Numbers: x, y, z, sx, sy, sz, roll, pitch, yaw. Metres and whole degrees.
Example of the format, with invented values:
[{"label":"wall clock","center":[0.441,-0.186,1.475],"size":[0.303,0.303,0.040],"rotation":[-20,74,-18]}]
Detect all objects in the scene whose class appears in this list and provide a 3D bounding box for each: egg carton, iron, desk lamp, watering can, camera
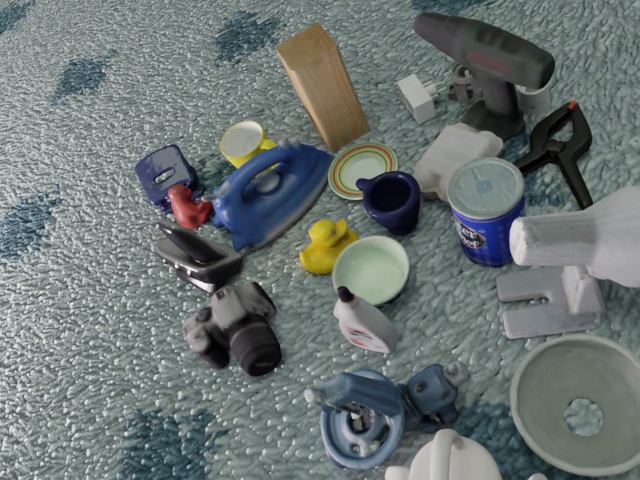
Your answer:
[{"label":"egg carton","center":[0.226,-0.125,0.947],"size":[0.107,0.070,0.150],"rotation":[27,72,34]},{"label":"iron","center":[-0.088,-0.107,1.020],"size":[0.258,0.142,0.118],"rotation":[-42,52,-8]},{"label":"desk lamp","center":[0.321,0.031,0.711],"size":[0.203,0.214,0.118],"rotation":[-12,54,15]},{"label":"watering can","center":[0.158,0.268,0.632],"size":[0.172,0.195,0.101],"rotation":[-20,53,10]},{"label":"camera","center":[-0.130,0.148,0.892],"size":[0.143,0.101,0.136],"rotation":[-34,52,-2]}]

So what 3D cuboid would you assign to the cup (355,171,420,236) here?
[{"label":"cup","center":[0.113,-0.054,0.930],"size":[0.117,0.095,0.092],"rotation":[27,71,34]}]

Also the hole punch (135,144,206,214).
[{"label":"hole punch","center":[-0.303,-0.124,1.153],"size":[0.108,0.091,0.101],"rotation":[-30,52,2]}]

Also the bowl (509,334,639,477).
[{"label":"bowl","center":[0.315,0.203,0.686],"size":[0.167,0.075,0.167],"rotation":[-11,55,16]}]

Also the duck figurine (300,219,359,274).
[{"label":"duck figurine","center":[0.009,0.003,0.941],"size":[0.104,0.086,0.077],"rotation":[-28,52,3]}]

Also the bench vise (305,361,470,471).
[{"label":"bench vise","center":[0.073,0.189,0.705],"size":[0.207,0.220,0.121],"rotation":[-41,52,-7]}]

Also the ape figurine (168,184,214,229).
[{"label":"ape figurine","center":[-0.255,-0.071,1.097],"size":[0.077,0.092,0.076],"rotation":[28,72,34]}]

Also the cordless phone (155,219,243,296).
[{"label":"cordless phone","center":[-0.231,0.004,0.977],"size":[0.147,0.185,0.094],"rotation":[17,66,31]}]

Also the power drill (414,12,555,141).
[{"label":"power drill","center":[0.266,-0.265,0.935],"size":[0.228,0.209,0.076],"rotation":[25,71,34]}]

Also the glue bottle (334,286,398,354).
[{"label":"glue bottle","center":[0.054,0.107,0.797],"size":[0.078,0.174,0.037],"rotation":[5,61,26]}]
